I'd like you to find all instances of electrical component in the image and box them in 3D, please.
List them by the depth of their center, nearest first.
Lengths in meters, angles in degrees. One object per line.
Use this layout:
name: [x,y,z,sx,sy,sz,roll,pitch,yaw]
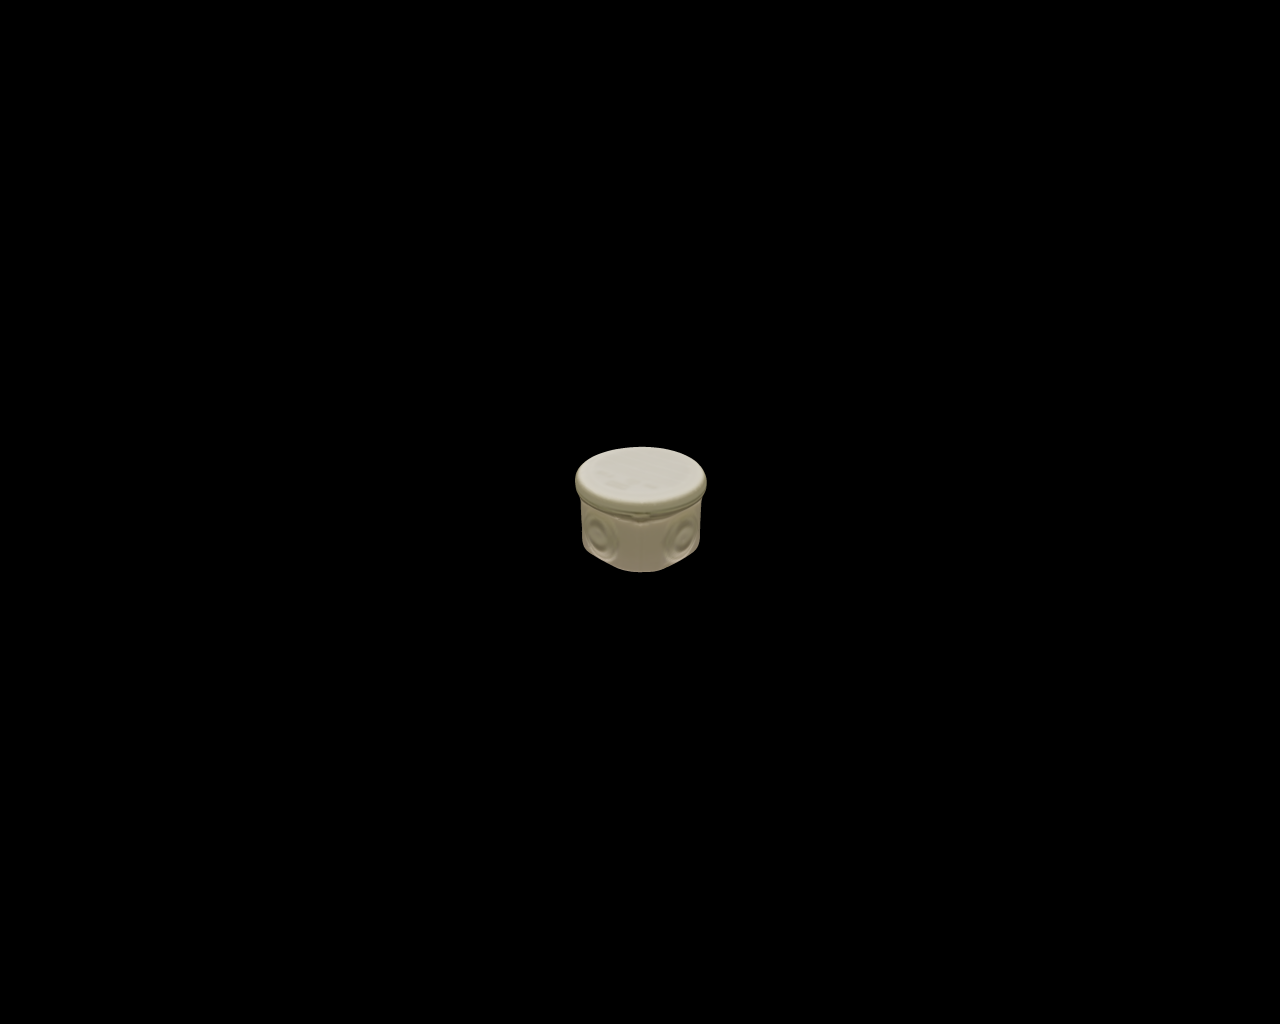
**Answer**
electrical component: [0.001,-0.003,0.650,0.080,0.050,0.080,0,28,0]
